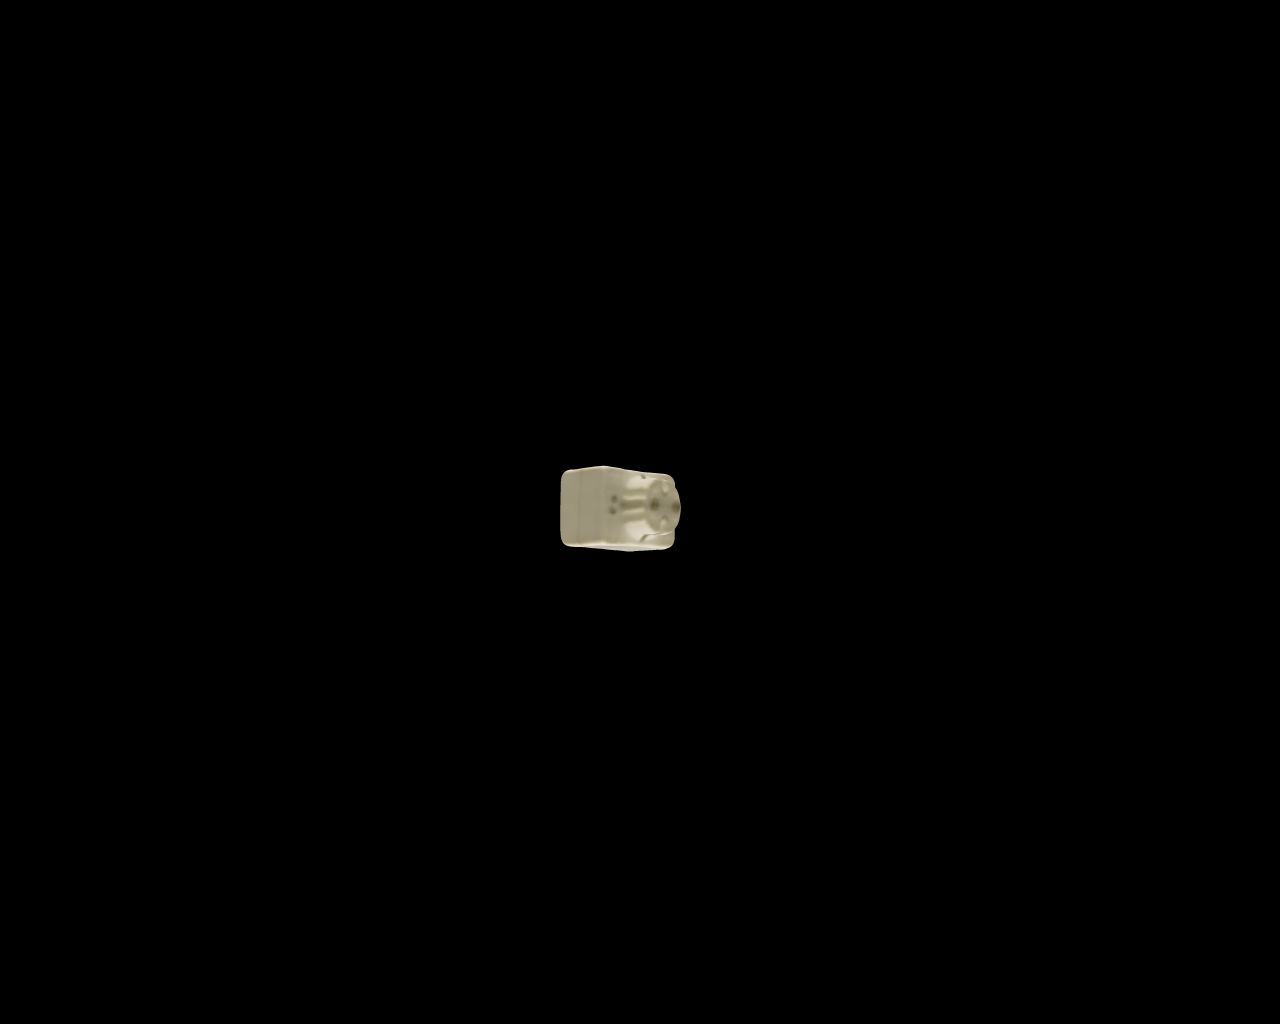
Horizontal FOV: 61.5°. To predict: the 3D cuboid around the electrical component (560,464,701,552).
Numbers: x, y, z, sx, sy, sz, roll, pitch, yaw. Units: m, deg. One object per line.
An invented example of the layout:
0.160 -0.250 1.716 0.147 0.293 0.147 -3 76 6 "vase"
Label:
0.001 -0.003 0.650 0.076 0.047 0.066 -6 -9 43 "electrical component"
